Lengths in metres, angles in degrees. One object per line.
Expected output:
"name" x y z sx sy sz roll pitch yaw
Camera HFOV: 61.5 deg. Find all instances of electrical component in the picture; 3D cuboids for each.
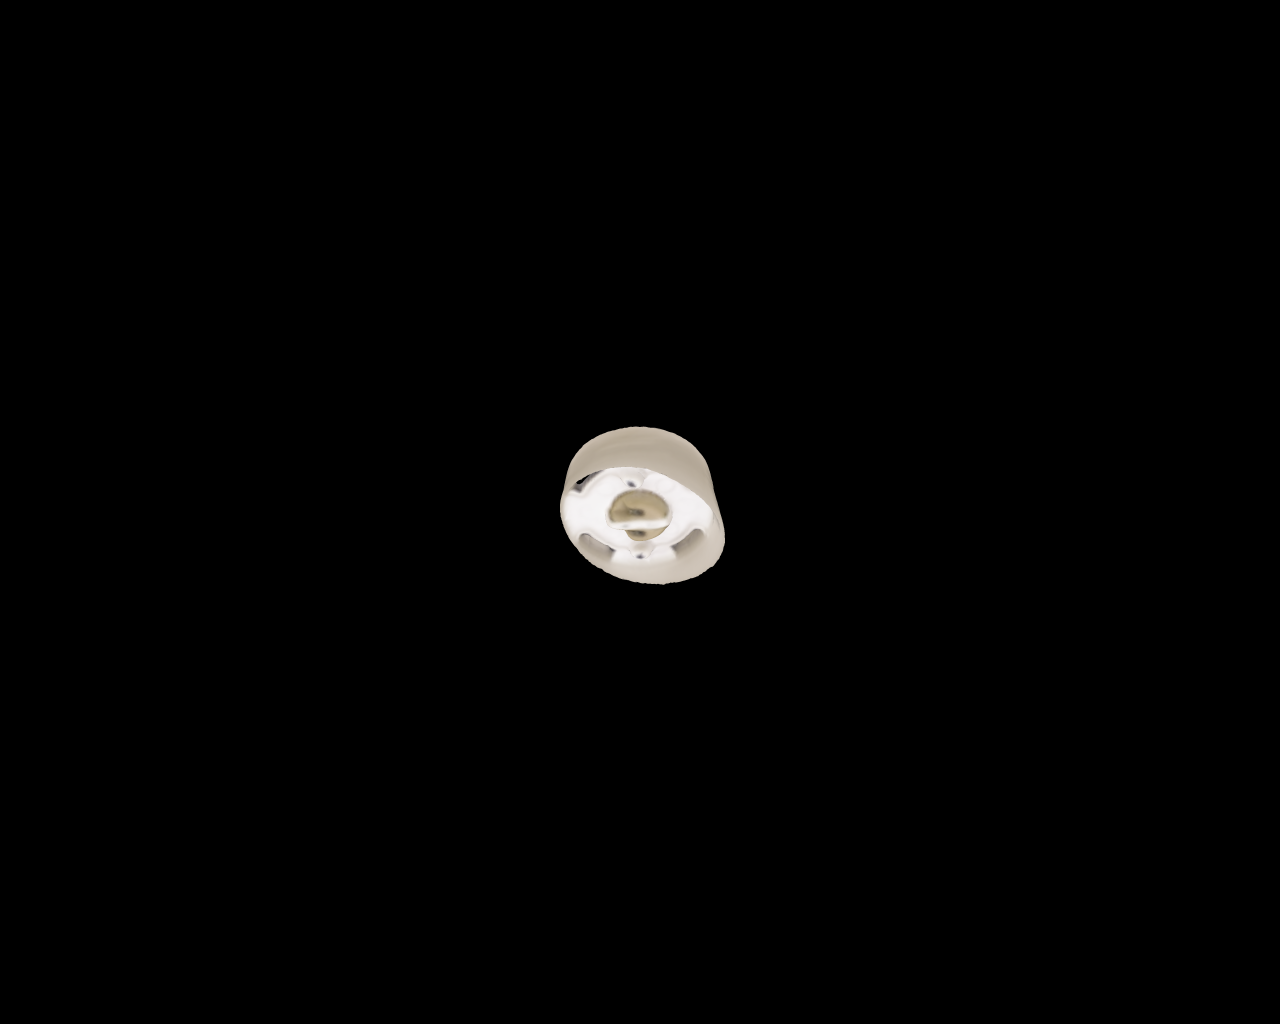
"electrical component" 0.001 -0.003 0.650 0.099 0.099 0.064 0 43 0
